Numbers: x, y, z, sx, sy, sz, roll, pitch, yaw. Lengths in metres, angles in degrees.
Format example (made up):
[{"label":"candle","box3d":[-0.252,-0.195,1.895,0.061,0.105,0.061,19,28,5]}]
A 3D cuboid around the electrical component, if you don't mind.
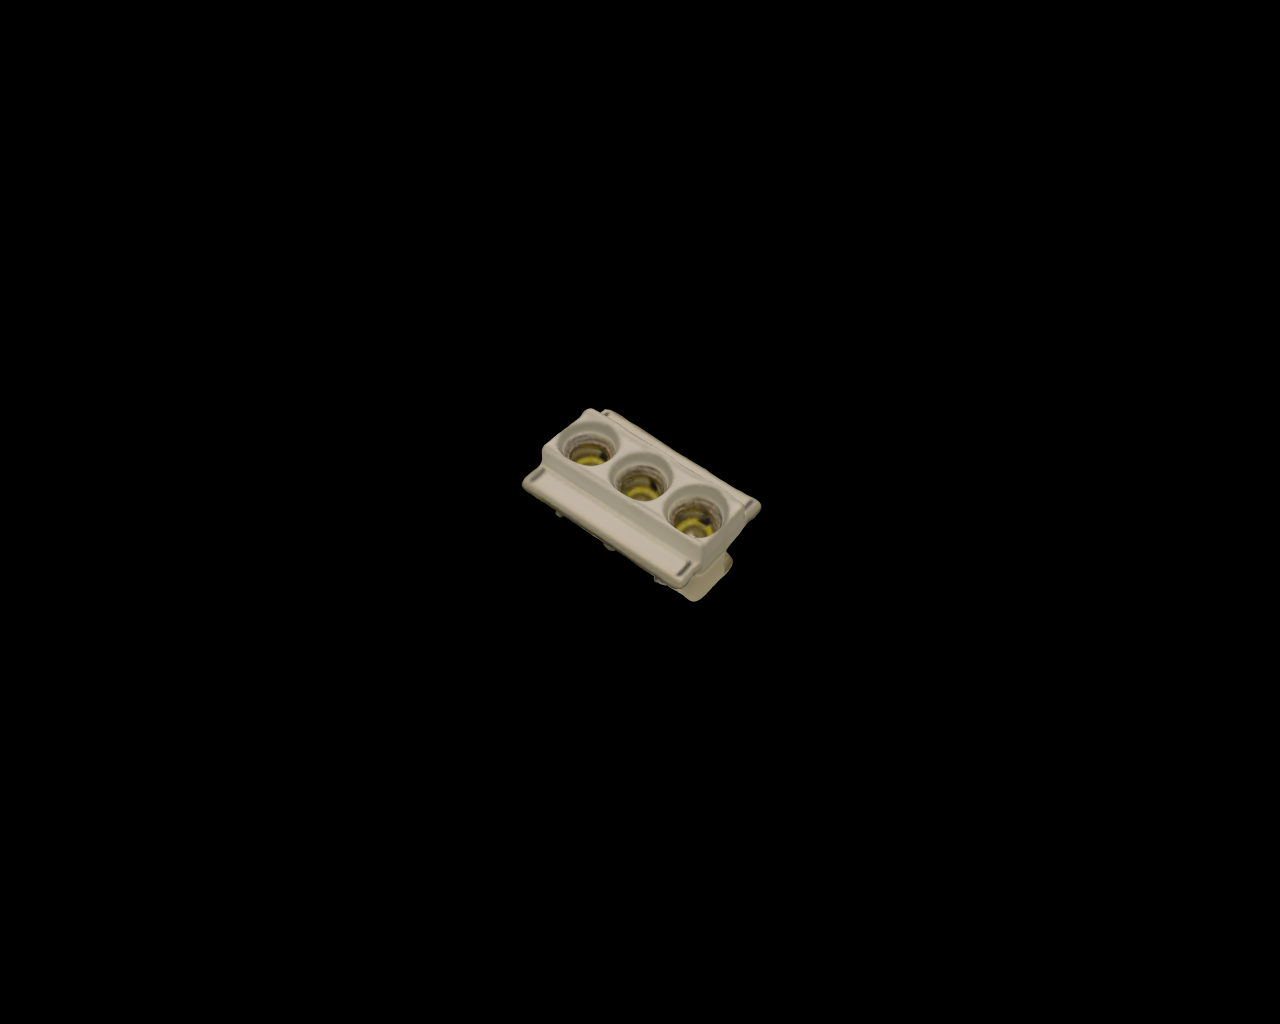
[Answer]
[{"label":"electrical component","box3d":[0.001,-0.003,0.650,0.121,0.063,0.079,33,58,24]}]
